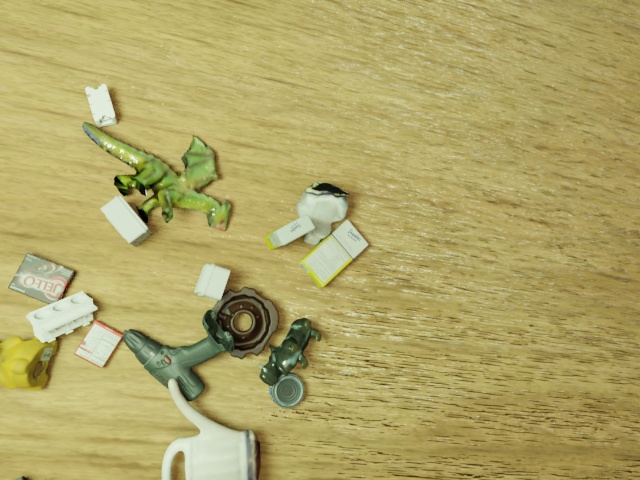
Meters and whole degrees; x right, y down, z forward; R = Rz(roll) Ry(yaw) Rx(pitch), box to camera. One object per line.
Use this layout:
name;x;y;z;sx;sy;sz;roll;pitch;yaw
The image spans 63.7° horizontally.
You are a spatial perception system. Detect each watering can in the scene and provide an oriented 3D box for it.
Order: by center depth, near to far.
watering can;-0.249;0.484;1.188;0.224;0.104;0.347;-2;93;-15

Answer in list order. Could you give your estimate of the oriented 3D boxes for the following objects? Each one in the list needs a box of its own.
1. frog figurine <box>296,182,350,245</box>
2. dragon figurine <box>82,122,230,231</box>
frog figurine;0.004;-0.070;1.387;0.137;0.125;0.156;-1;117;-23
dragon figurine;-0.378;-0.179;1.306;0.246;0.120;0.409;-38;94;-35
